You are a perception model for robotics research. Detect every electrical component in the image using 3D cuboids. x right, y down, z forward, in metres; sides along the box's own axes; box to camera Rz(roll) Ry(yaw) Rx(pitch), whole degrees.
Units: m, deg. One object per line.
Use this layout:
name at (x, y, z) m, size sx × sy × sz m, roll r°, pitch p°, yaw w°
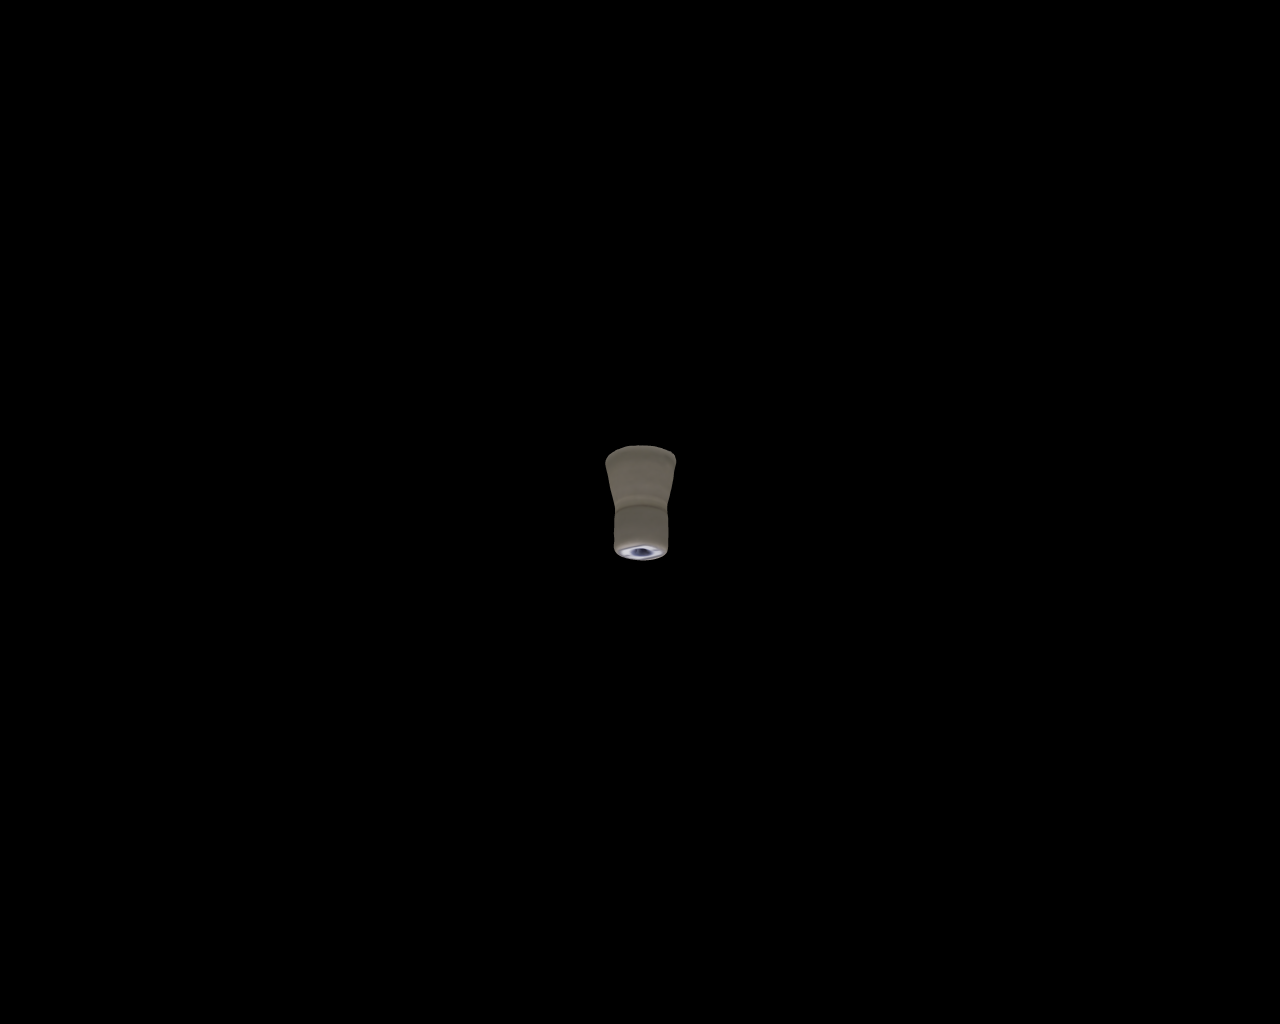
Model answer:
electrical component at (0.001, -0.003, 0.650) m, size 0.044 × 0.065 × 0.044 m, roll 0°, pitch -22°, yaw 0°
